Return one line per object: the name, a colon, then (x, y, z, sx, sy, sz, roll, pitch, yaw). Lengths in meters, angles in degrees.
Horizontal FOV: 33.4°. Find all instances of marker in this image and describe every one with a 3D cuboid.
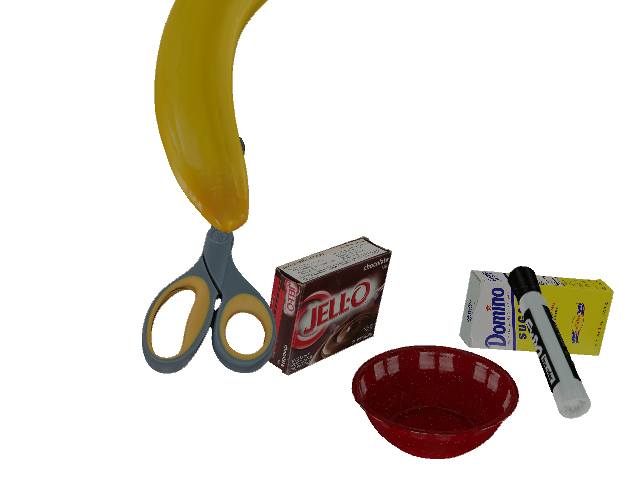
marker: (0.140, 0.059, 0.663, 0.020, 0.020, 0.121, 0, 40, -9)

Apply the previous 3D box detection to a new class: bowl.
bowl: (0.111, 0.165, 1.046, 0.162, 0.055, 0.162, 0, 25, 0)

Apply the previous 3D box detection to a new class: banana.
banana: (-0.046, -0.092, 0.526, 0.069, 0.197, 0.037, 12, -35, 6)

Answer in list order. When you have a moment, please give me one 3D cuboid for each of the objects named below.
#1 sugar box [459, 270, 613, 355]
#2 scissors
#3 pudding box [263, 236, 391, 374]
sugar box: (0.270, 0.092, 1.339, 0.176, 0.093, 0.048, 3, 19, -12)
scissors: (-0.055, 0.012, 0.736, 0.096, 0.201, 0.016, 20, -35, 8)
pudding box: (0.005, 0.053, 0.909, 0.039, 0.090, 0.113, 31, 35, 32)
